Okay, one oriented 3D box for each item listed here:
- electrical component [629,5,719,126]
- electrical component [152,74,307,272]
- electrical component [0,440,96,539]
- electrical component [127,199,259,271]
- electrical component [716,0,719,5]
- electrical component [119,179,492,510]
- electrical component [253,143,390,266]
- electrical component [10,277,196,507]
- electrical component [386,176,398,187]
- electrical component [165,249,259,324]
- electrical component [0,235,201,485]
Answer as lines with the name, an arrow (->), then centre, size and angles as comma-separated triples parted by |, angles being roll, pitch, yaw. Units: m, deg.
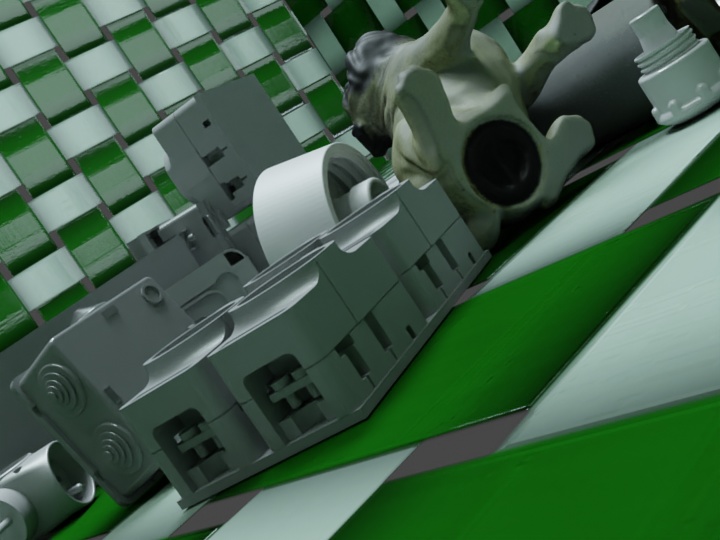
electrical component -> 0.170, -0.113, 0.584 | 0.048, 0.062, 0.048 | -34, 6, 4
electrical component -> -0.076, -0.055, 0.863 | 0.060, 0.186, 0.105 | -31, 6, 25
electrical component -> -0.205, 0.143, 0.627 | 0.077, 0.044, 0.079 | -33, 5, 10
electrical component -> -0.109, 0.013, 0.800 | 0.063, 0.121, 0.078 | -30, 6, 9
electrical component -> 0.239, -0.157, 0.670 | 0.043, 0.043, 0.081 | -38, 7, -38
electrical component -> -0.020, 0.023, 0.513 | 0.105, 0.060, 0.186 | -31, 6, 29
electrical component -> -0.008, -0.026, 0.659 | 0.060, 0.108, 0.108 | -25, 9, 25
electrical component -> -0.119, 0.061, 0.572 | 0.048, 0.099, 0.100 | -46, -3, 36
electrical component -> 0.038, -0.065, 1.037 | 0.079, 0.044, 0.077 | -29, 7, 43
electrical component -> -0.099, 0.047, 0.655 | 0.113, 0.078, 0.057 | -34, -1, -6
electrical component -> -0.170, 0.072, 0.723 | 0.186, 0.105, 0.060 | -34, 5, -6
